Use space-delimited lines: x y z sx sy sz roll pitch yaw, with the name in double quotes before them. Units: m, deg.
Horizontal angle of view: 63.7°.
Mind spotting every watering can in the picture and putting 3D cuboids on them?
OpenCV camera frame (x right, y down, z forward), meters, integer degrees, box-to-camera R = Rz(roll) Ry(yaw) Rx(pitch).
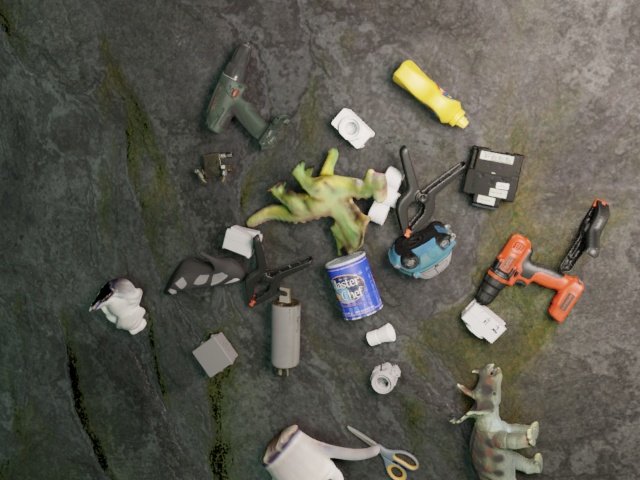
"watering can" -0.020 0.581 1.359 0.225 0.105 0.343 44 109 6

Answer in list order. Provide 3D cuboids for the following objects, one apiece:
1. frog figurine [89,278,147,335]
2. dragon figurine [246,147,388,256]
"frog figurine" -0.558 0.189 1.480 0.136 0.125 0.157 -43 122 11
"dragon figurine" 0.004 -0.062 1.241 0.403 0.124 0.244 -40 84 36
